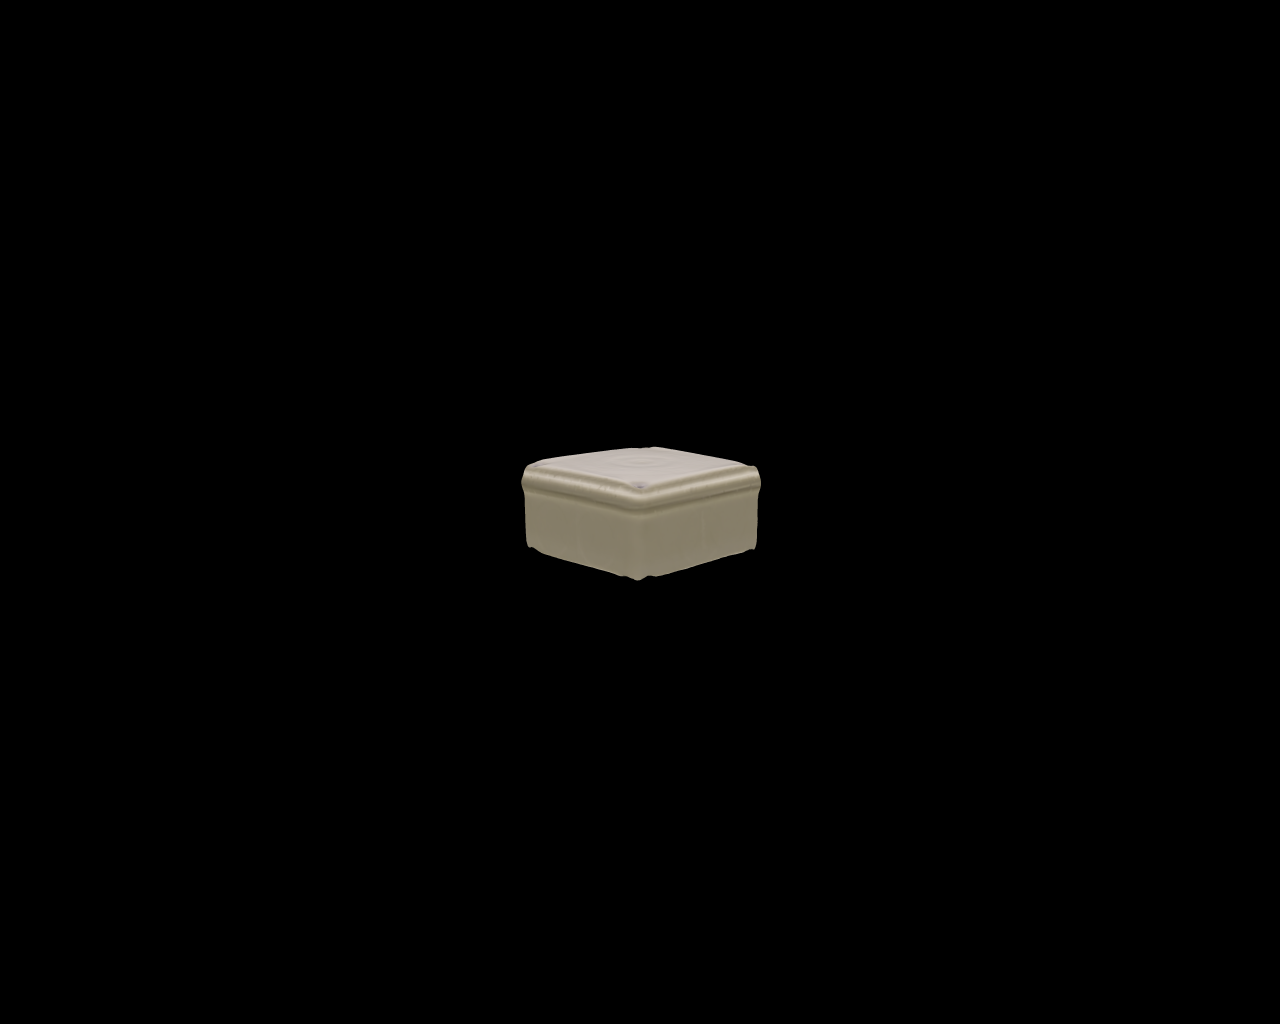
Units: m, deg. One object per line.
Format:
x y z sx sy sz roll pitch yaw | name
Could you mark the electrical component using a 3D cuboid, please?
0.001 -0.003 0.650 0.109 0.056 0.109 -11 17 -42 | electrical component
